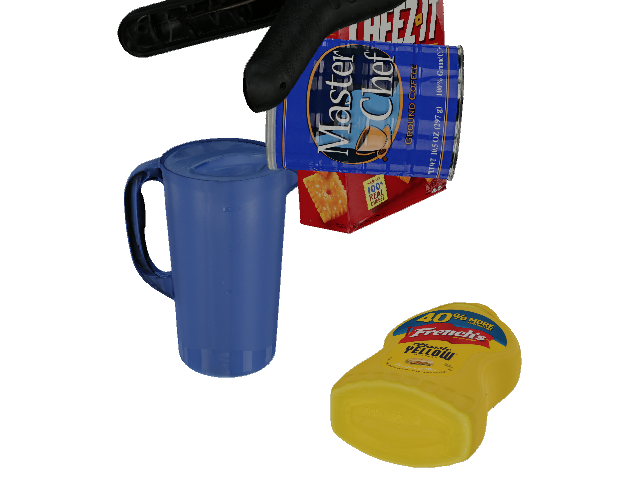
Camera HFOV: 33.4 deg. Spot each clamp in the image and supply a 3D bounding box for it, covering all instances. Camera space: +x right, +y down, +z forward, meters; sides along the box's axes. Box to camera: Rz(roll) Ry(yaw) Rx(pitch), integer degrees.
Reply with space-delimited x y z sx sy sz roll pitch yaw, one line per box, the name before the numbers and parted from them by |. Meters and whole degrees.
clamp | -0.005 -0.118 0.536 0.171 0.039 0.120 -31 46 -18

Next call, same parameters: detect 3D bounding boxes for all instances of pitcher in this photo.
pitcher | -0.112 0.019 1.142 0.149 0.243 0.144 22 31 39

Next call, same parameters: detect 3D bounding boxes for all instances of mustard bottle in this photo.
mustard bottle | 0.086 0.087 0.736 0.096 0.058 0.191 6 19 24

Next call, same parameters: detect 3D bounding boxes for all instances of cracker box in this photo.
cracker box | 0.050 -0.132 1.006 0.072 0.214 0.163 13 24 39

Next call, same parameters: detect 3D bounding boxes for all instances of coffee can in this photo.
coffee can | 0.033 -0.101 0.809 0.140 0.103 0.103 4 0 2
